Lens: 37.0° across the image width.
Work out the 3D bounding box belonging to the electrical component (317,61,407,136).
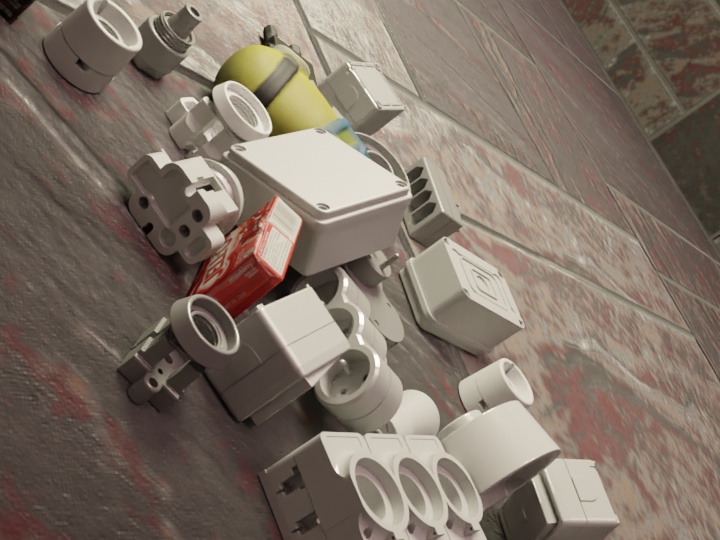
[{"bbox_3d":[-0.001,-0.177,1.134,0.061,0.061,0.096,57,24,6],"label":"electrical component"}]

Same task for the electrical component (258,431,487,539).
[{"bbox_3d":[0.017,0.157,0.704,0.150,0.062,0.089,15,44,-56],"label":"electrical component"}]

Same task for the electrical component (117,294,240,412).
[{"bbox_3d":[-0.105,0.046,0.637,0.048,0.055,0.066,48,24,-13],"label":"electrical component"}]

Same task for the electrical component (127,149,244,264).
[{"bbox_3d":[-0.117,-0.046,0.742,0.078,0.058,0.057,54,26,4],"label":"electrical component"}]

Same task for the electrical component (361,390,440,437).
[{"bbox_3d":[0.026,0.117,0.805,0.044,0.044,0.065,59,28,11],"label":"electrical component"}]

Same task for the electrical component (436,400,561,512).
[{"bbox_3d":[0.090,0.141,0.813,0.060,0.108,0.108,56,23,20],"label":"electrical component"}]

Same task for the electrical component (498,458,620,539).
[{"bbox_3d":[0.153,0.204,0.875,0.061,0.096,0.061,7,45,-23],"label":"electrical component"}]

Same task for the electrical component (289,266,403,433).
[{"bbox_3d":[-0.004,0.064,0.792,0.073,0.052,0.138,51,12,-42],"label":"electrical component"}]

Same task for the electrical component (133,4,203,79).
[{"bbox_3d":[-0.153,-0.186,0.859,0.043,0.062,0.043,42,26,-26],"label":"electrical component"}]

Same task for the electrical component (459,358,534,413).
[{"bbox_3d":[0.126,0.114,0.988,0.055,0.047,0.055,42,26,-26],"label":"electrical component"}]

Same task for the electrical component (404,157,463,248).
[{"bbox_3d":[0.082,-0.064,1.152,0.076,0.047,0.083,31,33,-43],"label":"electrical component"}]

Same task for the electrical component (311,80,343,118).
[{"bbox_3d":[-0.045,-0.147,1.029,0.055,0.045,0.045,50,24,-10],"label":"electrical component"}]

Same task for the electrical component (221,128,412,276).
[{"bbox_3d":[-0.036,-0.055,0.824,0.109,0.056,0.109,36,35,28],"label":"electrical component"}]

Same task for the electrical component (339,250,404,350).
[{"bbox_3d":[0.000,0.000,0.874,0.052,0.074,0.138,13,46,-57],"label":"electrical component"}]

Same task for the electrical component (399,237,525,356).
[{"bbox_3d":[0.098,0.028,1.041,0.113,0.057,0.078,28,34,-45],"label":"electrical component"}]

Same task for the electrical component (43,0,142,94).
[{"bbox_3d":[-0.191,-0.163,0.775,0.055,0.047,0.055,42,26,-26],"label":"electrical component"}]

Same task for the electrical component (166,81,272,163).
[{"bbox_3d":[-0.107,-0.111,0.848,0.078,0.057,0.058,55,23,3],"label":"electrical component"}]

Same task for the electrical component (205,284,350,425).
[{"bbox_3d":[-0.052,0.056,0.716,0.061,0.062,0.096,56,23,5],"label":"electrical component"}]

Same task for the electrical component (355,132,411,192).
[{"bbox_3d":[-0.001,-0.080,1.026,0.099,0.064,0.099,27,42,-28],"label":"electrical component"}]
